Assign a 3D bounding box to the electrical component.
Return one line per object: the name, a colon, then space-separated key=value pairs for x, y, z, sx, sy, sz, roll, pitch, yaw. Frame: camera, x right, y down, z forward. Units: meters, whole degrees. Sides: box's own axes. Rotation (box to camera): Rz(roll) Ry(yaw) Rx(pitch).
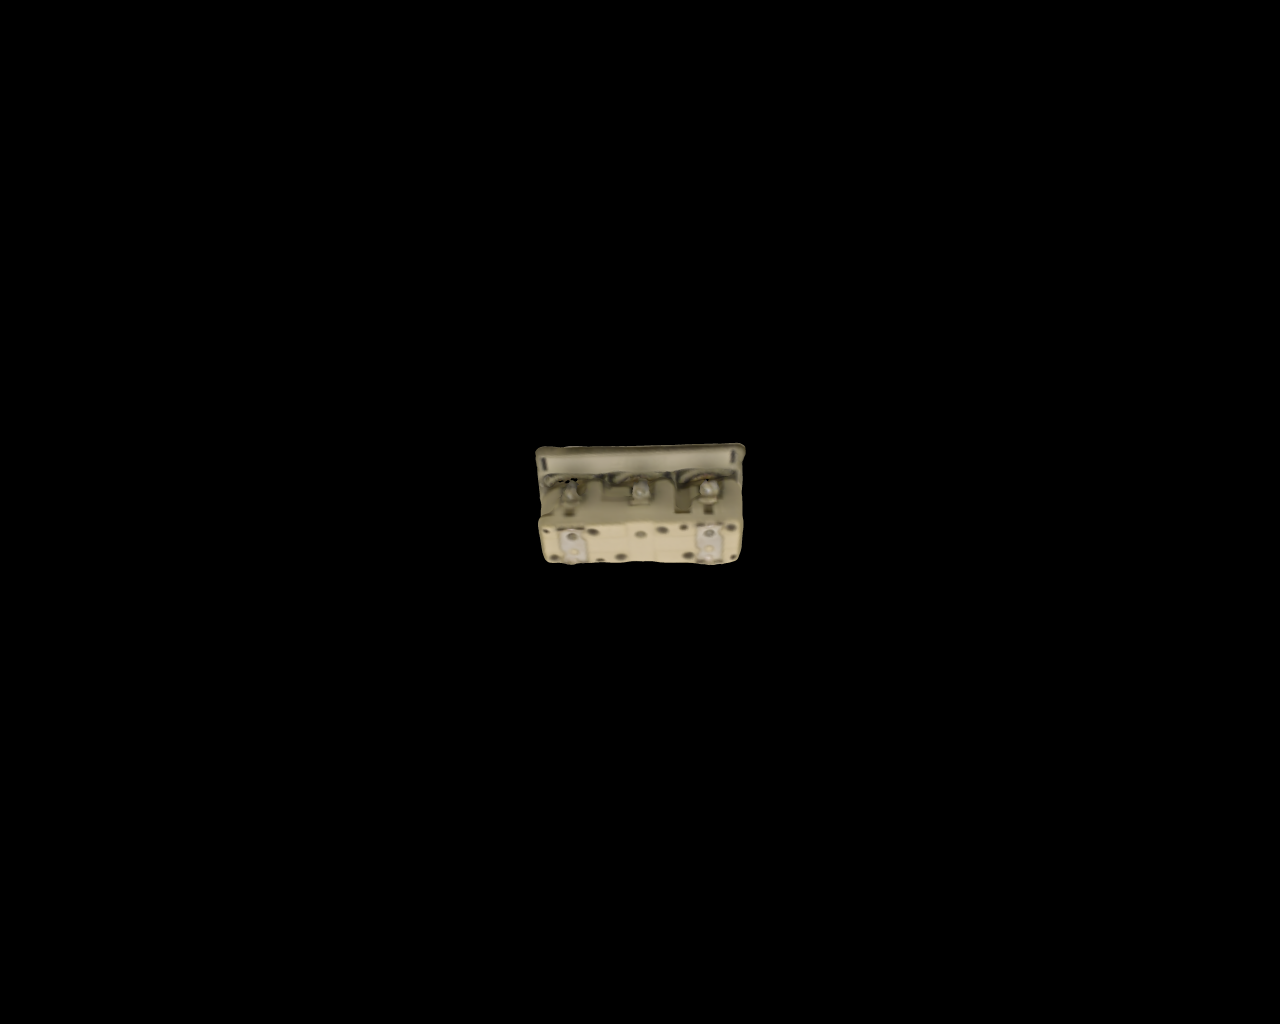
electrical component: x=0.001 y=-0.003 z=0.650 sx=0.121 sy=0.063 sz=0.078 roll=0 pitch=-39 yaw=0
